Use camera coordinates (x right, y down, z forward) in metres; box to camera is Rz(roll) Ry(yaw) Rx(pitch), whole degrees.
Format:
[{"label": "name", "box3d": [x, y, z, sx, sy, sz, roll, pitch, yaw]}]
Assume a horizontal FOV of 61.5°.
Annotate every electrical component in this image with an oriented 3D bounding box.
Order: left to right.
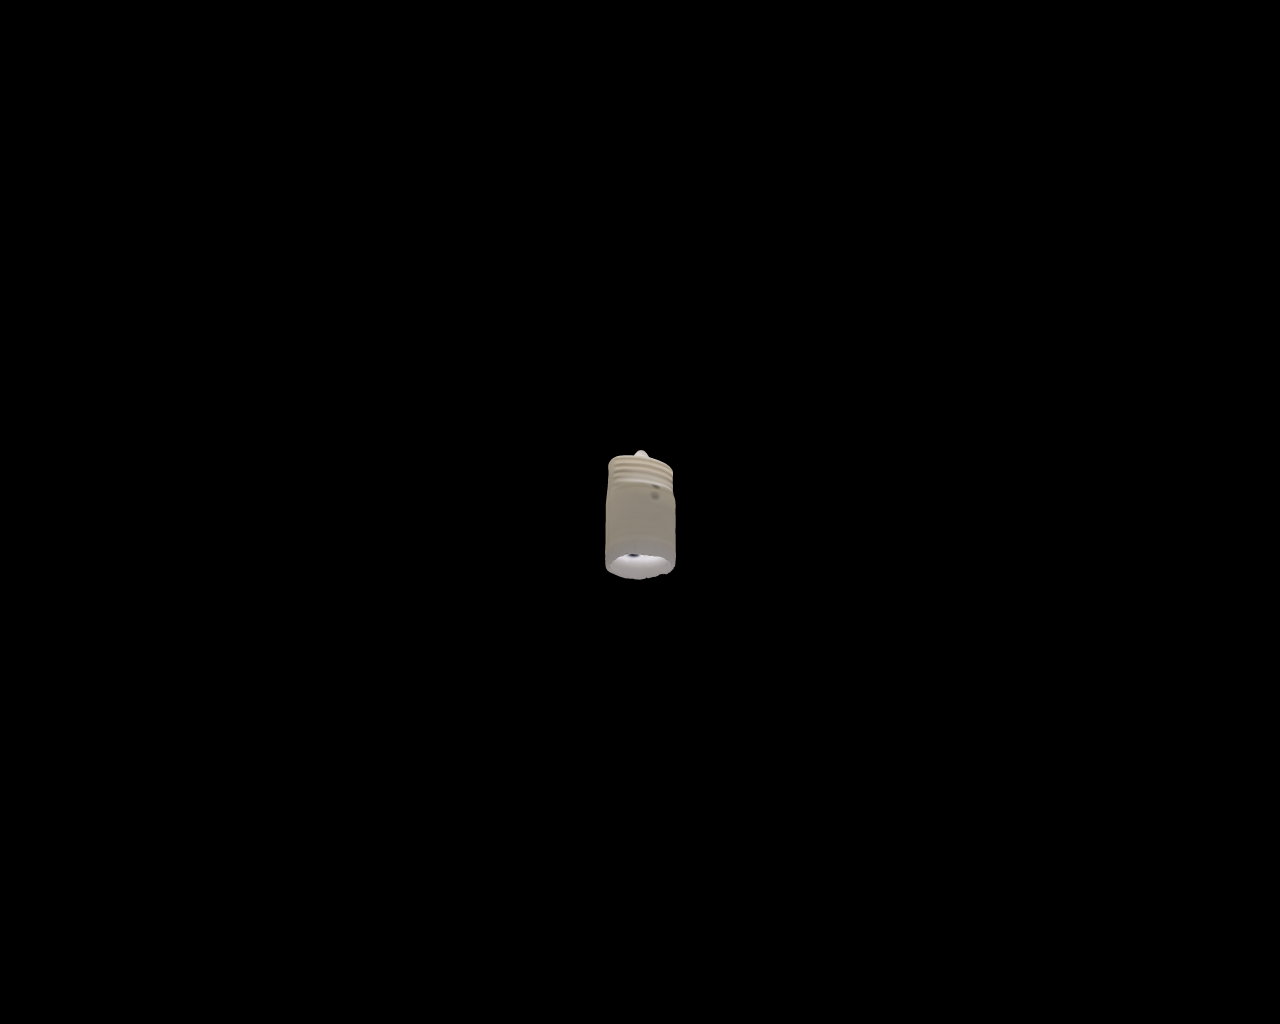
[{"label": "electrical component", "box3d": [0.001, -0.003, 0.650, 0.043, 0.081, 0.043, 0, -25, 0]}]
